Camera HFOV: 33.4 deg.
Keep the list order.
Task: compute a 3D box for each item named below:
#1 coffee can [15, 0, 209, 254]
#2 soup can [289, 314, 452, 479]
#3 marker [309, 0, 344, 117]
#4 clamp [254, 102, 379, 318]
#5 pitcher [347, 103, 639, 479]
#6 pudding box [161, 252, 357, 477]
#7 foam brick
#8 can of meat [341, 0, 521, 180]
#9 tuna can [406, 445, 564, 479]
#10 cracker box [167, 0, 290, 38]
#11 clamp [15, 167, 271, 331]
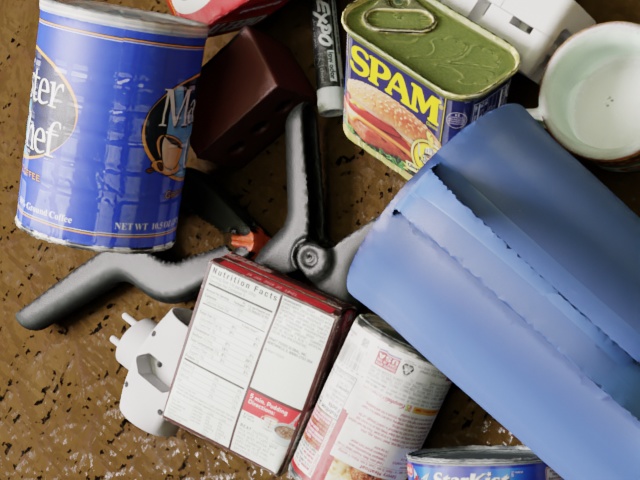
[{"bbox_3d":[-0.130,-0.073,0.665,0.103,0.102,0.140,19,106,31],"label":"coffee can"},{"bbox_3d":[0.032,0.102,0.626,0.069,0.068,0.102,27,97,30],"label":"soup can"},{"bbox_3d":[0.003,-0.141,0.702,0.020,0.020,0.121,-11,79,29],"label":"marker"},{"bbox_3d":[-0.004,0.001,0.676,0.120,0.039,0.171,41,104,27],"label":"clamp"},{"bbox_3d":[0.135,0.054,0.517,0.243,0.149,0.145,44,141,19],"label":"pitcher"},{"bbox_3d":[-0.039,0.075,0.654,0.090,0.039,0.113,24,103,18],"label":"pudding box"},{"bbox_3d":[-0.051,-0.093,0.709,0.078,0.052,0.051,-39,66,22],"label":"foam brick"},{"bbox_3d":[0.059,-0.084,0.612,0.102,0.057,0.084,38,148,28],"label":"can of meat"},{"bbox_3d":[0.090,0.131,0.577,0.086,0.086,0.034,-5,83,30],"label":"tuna can"},{"bbox_3d":[-0.036,-0.239,0.646,0.214,0.071,0.164,-23,91,46],"label":"cracker box"},{"bbox_3d":[-0.128,-0.017,0.754,0.210,0.036,0.164,-1,83,29],"label":"clamp"}]
